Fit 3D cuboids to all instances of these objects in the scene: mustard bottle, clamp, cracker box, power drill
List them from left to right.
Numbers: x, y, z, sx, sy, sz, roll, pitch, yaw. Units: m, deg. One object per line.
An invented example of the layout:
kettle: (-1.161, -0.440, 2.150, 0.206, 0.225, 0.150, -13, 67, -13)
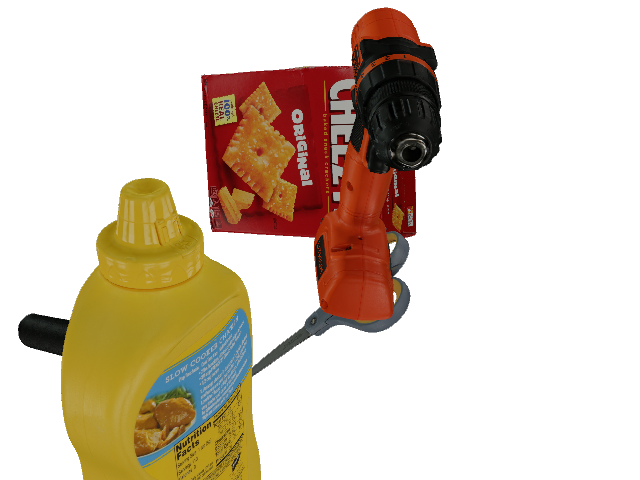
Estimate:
clamp: (-0.115, 0.076, 0.758, 0.164, 0.036, 0.210, -9, 14, -24)
mustard bottle: (-0.065, 0.063, 0.444, 0.058, 0.192, 0.096, 17, 34, 27)
cracker box: (-0.015, -0.086, 1.046, 0.214, 0.164, 0.071, 3, 9, 36)
power drill: (0.038, -0.041, 0.710, 0.057, 0.188, 0.184, 8, 32, -6)

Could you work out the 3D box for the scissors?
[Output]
scissors: (0.008, 0.077, 0.901, 0.016, 0.202, 0.096, 32, 19, -33)
